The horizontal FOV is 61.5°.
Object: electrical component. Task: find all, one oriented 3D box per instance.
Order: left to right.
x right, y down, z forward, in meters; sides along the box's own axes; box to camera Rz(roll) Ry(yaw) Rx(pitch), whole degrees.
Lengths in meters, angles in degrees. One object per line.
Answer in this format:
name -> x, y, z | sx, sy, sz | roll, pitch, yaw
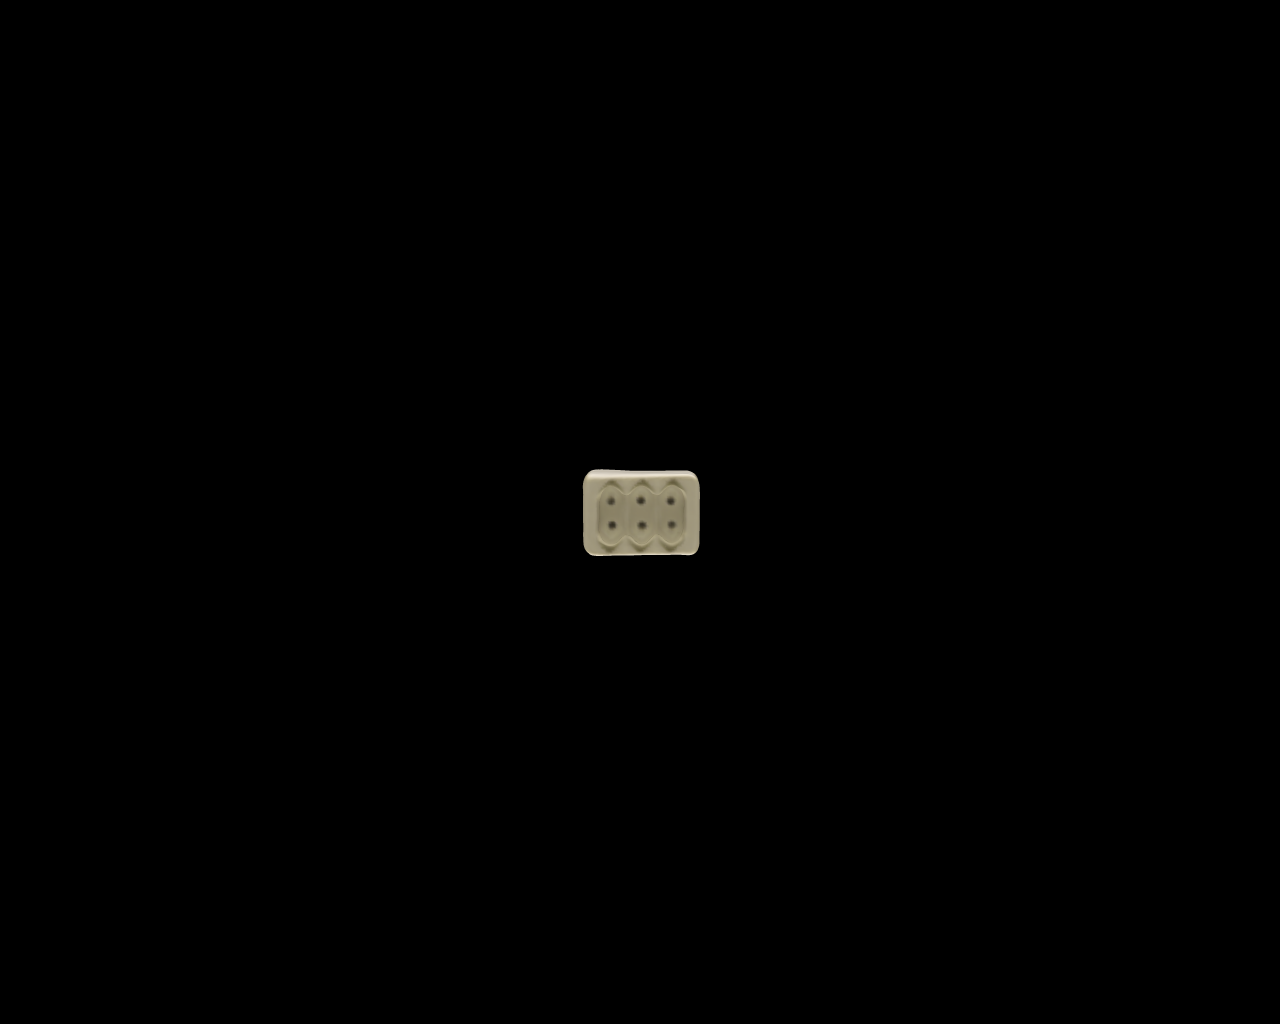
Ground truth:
electrical component -> 0.001, -0.003, 0.650 | 0.066, 0.047, 0.077 | 0, 8, 0
